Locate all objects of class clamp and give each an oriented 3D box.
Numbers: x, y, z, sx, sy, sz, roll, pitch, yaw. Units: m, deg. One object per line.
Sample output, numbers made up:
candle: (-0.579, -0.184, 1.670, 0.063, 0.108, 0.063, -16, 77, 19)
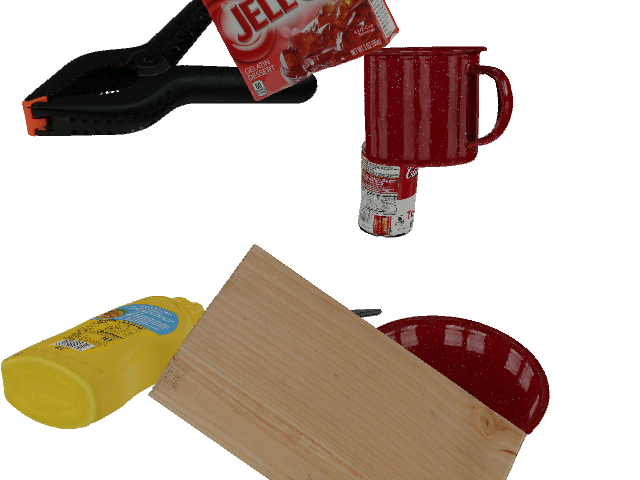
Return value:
clamp: (-0.119, -0.120, 0.805, 0.209, 0.036, 0.165, -29, 47, -31)

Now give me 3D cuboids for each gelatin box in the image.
gelatin box: (-0.014, -0.125, 0.575, 0.089, 0.073, 0.030, -18, 20, 28)

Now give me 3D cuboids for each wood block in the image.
wood block: (0.009, 0.109, 0.668, 0.206, 0.090, 0.090, 35, -34, -2)

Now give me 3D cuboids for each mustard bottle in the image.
mustard bottle: (-0.156, 0.087, 0.861, 0.096, 0.058, 0.191, 6, 18, 30)

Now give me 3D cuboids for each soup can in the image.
soup can: (0.079, -0.062, 1.254, 0.068, 0.102, 0.068, 2, 28, -1)

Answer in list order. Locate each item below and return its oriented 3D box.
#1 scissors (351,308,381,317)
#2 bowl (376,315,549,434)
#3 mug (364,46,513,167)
scissors: (-0.022, 0.099, 1.208, 0.201, 0.016, 0.096, 2, 25, -8)
bowl: (0.097, 0.129, 0.849, 0.162, 0.055, 0.162, 1, 34, -1)
mug: (0.083, -0.096, 0.761, 0.117, 0.081, 0.093, 6, 13, 33)
